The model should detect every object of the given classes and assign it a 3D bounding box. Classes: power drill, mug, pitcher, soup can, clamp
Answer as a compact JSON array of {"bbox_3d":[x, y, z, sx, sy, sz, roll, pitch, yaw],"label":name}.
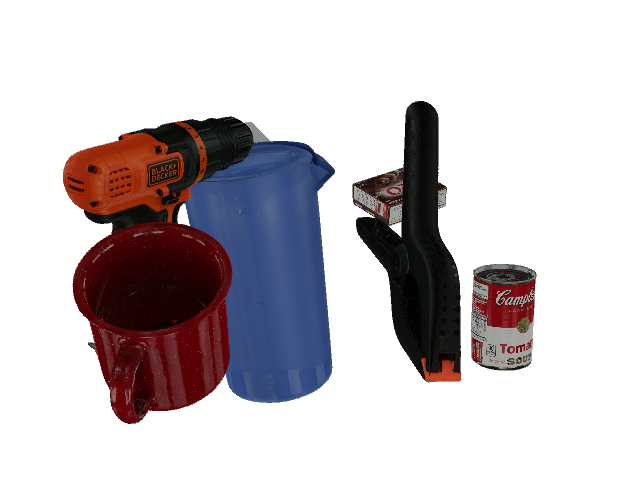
[{"bbox_3d":[-0.123,-0.002,0.859,0.057,0.188,0.184,16,25,37],"label":"power drill"},{"bbox_3d":[-0.099,0.058,0.641,0.093,0.081,0.117,6,45,7],"label":"mug"},{"bbox_3d":[-0.067,0.031,1.047,0.144,0.243,0.149,-21,23,-33],"label":"pitcher"},{"bbox_3d":[0.200,0.084,1.171,0.068,0.102,0.068,0,15,0],"label":"soup can"},{"bbox_3d":[0.075,0.009,0.823,0.036,0.210,0.165,0,-42,-16],"label":"clamp"}]

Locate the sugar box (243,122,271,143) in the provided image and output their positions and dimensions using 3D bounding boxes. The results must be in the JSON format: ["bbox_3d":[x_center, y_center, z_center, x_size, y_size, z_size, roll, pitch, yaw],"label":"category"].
[{"bbox_3d":[-0.087,-0.048,1.311,0.048,0.176,0.093,-12,26,-16],"label":"sugar box"}]

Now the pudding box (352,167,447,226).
[{"bbox_3d":[0.117,-0.067,1.586,0.113,0.039,0.090,-21,35,-29],"label":"pudding box"}]
